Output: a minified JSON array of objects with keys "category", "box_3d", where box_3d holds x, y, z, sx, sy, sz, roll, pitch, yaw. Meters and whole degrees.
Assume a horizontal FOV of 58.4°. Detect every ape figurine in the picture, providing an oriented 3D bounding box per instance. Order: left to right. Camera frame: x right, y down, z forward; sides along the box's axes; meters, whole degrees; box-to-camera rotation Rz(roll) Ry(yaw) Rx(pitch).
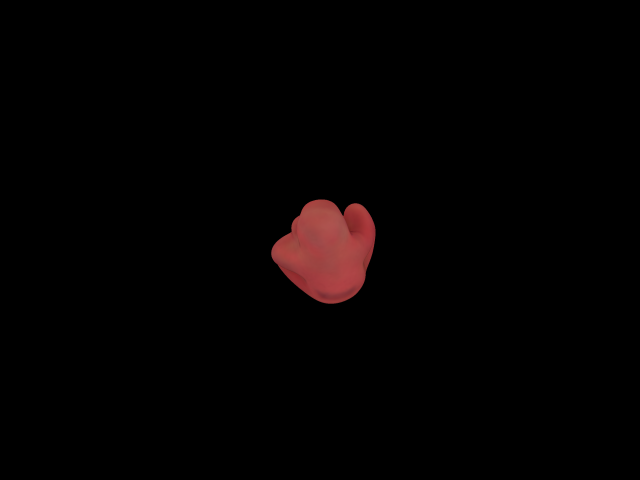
[{"category":"ape figurine","box_3d":[0.004,0.001,0.400,0.078,0.092,0.076,-7,70,-2]}]
